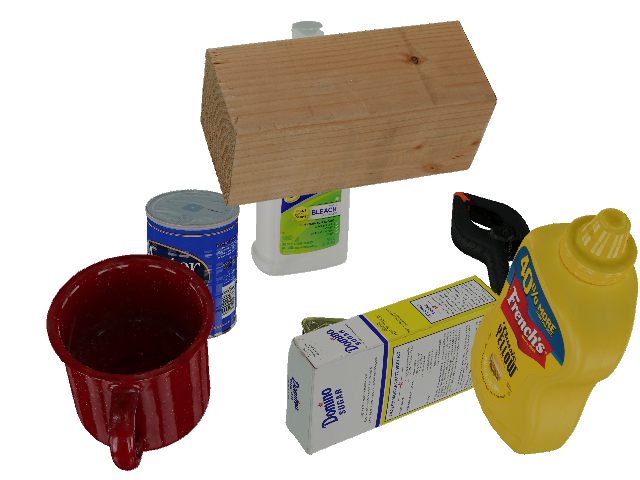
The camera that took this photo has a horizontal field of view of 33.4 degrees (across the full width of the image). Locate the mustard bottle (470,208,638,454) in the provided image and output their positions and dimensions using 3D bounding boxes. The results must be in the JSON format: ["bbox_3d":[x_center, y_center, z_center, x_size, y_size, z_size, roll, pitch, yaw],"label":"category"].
[{"bbox_3d":[0.143,0.046,0.642,0.058,0.096,0.192,-4,-36,-13],"label":"mustard bottle"}]

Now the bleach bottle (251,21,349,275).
[{"bbox_3d":[-0.020,-0.092,1.066,0.102,0.251,0.068,-9,29,-16],"label":"bleach bottle"}]

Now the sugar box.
[{"bbox_3d":[0.058,0.096,0.843,0.176,0.093,0.048,-14,39,-25],"label":"sugar box"}]

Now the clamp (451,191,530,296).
[{"bbox_3d":[0.196,0.005,1.075,0.120,0.039,0.171,-9,43,-21],"label":"clamp"}]

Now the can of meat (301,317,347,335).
[{"bbox_3d":[0.022,0.142,1.263,0.102,0.084,0.057,4,24,-14],"label":"can of meat"}]

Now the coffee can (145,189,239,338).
[{"bbox_3d":[-0.143,0.026,1.196,0.103,0.140,0.103,3,24,-1],"label":"coffee can"}]

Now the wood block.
[{"bbox_3d":[0.018,-0.101,0.834,0.205,0.091,0.090,-9,-32,-16],"label":"wood block"}]

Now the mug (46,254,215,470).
[{"bbox_3d":[-0.106,0.078,0.614,0.093,0.117,0.081,-1,-44,-3],"label":"mug"}]
